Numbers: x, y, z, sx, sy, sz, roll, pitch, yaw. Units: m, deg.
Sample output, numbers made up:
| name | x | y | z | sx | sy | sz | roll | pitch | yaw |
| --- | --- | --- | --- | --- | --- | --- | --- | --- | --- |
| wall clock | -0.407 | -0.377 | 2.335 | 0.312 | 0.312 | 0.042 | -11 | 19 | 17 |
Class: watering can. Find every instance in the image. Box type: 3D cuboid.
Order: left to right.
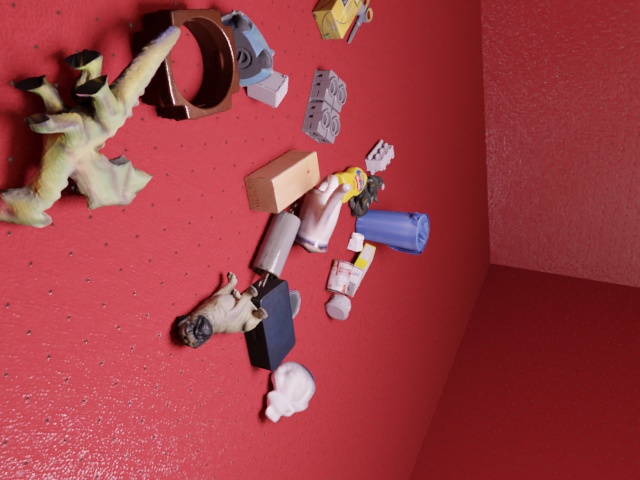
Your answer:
| name | x | y | z | sx | sy | sz | roll | pitch | yaw |
| --- | --- | --- | --- | --- | --- | --- | --- | --- | --- |
| watering can | 0.004 | -0.070 | 1.388 | 0.349 | 0.104 | 0.224 | -143 | -109 | -79 |

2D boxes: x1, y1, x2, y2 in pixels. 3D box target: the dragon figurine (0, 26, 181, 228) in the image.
| name | x | y | z | sx | sy | sz | roll | pitch | yaw |
| --- | --- | --- | --- | --- | --- | --- | --- | --- | --- |
| dragon figurine | -0.351 | -0.168 | 0.847 | 0.417 | 0.123 | 0.237 | -44 | 146 | -33 |

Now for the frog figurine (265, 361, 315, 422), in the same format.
| name | x | y | z | sx | sy | sz | roll | pitch | yaw |
| --- | --- | --- | --- | --- | --- | --- | --- | --- | --- |
| frog figurine | -0.094 | 0.427 | 1.451 | 0.162 | 0.121 | 0.137 | -35 | 94 | -41 |
